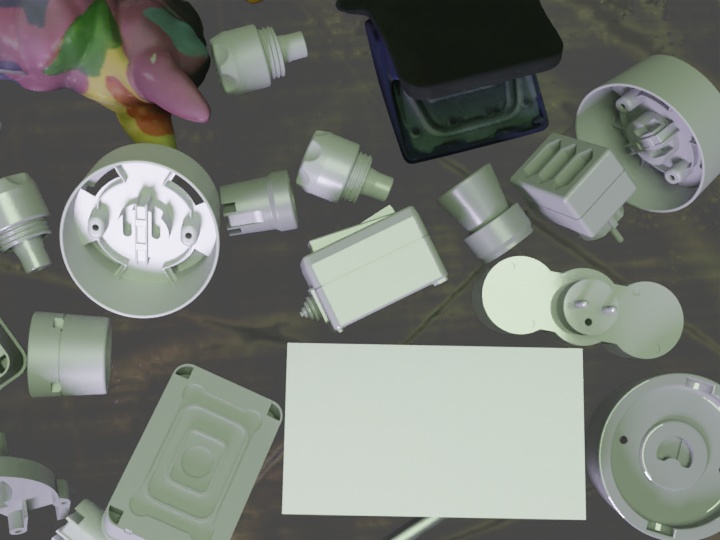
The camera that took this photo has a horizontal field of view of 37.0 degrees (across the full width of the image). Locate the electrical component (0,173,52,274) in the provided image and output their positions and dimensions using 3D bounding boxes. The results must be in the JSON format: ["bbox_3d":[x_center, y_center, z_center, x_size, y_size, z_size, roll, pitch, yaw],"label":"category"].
[{"bbox_3d":[-0.222,-0.029,0.701,0.043,0.043,0.062,-25,90,-6],"label":"electrical component"}]

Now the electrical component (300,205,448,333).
[{"bbox_3d":[0.000,0.000,0.710,0.096,0.062,0.061,-26,89,-6],"label":"electrical component"}]

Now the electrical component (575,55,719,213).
[{"bbox_3d":[0.199,-0.091,0.718,0.064,0.099,0.099,-38,90,-12],"label":"electrical component"}]

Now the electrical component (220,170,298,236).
[{"bbox_3d":[-0.067,-0.043,0.718,0.046,0.040,0.040,-10,87,0],"label":"electrical component"}]

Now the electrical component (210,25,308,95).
[{"bbox_3d":[-0.067,-0.144,0.722,0.062,0.043,0.043,-17,88,-7],"label":"electrical component"}]

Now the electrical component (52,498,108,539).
[{"bbox_3d":[-0.170,0.175,0.696,0.046,0.040,0.040,38,84,4],"label":"electrical component"}]

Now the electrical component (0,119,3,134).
[{"bbox_3d":[-0.269,-0.097,0.700,0.055,0.045,0.045,38,84,-2],"label":"electrical component"}]

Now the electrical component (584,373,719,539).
[{"bbox_3d":[0.203,0.122,0.721,0.108,0.060,0.108,0,86,-5],"label":"electrical component"}]

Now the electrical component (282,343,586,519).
[{"bbox_3d":[0.046,0.105,0.697,0.186,0.060,0.105,1,79,0],"label":"electrical component"}]

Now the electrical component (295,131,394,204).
[{"bbox_3d":[-0.009,-0.065,0.723,0.062,0.043,0.043,21,85,-5],"label":"electrical component"}]

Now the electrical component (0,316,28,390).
[{"bbox_3d":[-0.276,0.038,0.685,0.078,0.057,0.113,-36,90,-6],"label":"electrical component"}]

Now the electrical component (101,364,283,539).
[{"bbox_3d":[-0.105,0.127,0.679,0.078,0.057,0.113,25,64,-4],"label":"electrical component"}]

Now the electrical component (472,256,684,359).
[{"bbox_3d":[0.149,0.025,0.715,0.138,0.074,0.052,11,86,-4],"label":"electrical component"}]

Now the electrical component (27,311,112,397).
[{"bbox_3d":[-0.186,0.055,0.694,0.047,0.055,0.055,2,86,-9],"label":"electrical component"}]

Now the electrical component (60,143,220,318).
[{"bbox_3d":[-0.137,-0.028,0.684,0.099,0.064,0.099,0,121,0],"label":"electrical component"}]

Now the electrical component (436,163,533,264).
[{"bbox_3d":[0.085,-0.038,0.728,0.045,0.045,0.055,-35,90,-6],"label":"electrical component"}]

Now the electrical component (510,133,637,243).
[{"bbox_3d":[0.153,-0.046,0.729,0.047,0.066,0.076,-47,120,-6],"label":"electrical component"}]
